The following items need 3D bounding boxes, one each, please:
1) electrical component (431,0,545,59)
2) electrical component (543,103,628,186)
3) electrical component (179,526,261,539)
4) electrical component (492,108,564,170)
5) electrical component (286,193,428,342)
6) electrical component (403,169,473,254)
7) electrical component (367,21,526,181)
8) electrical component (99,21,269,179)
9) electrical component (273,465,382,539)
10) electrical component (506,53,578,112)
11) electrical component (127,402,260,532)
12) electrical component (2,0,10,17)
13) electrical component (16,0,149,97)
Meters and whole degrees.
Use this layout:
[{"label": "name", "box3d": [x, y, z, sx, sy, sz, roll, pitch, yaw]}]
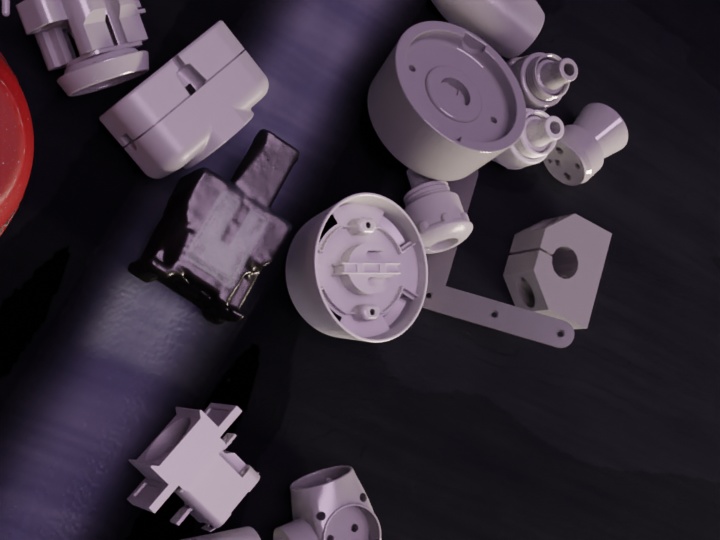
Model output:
[{"label": "electrical component", "box3d": [0.103, -0.213, 0.813, 0.077, 0.044, 0.079, 32, 71, -22]}, {"label": "electrical component", "box3d": [0.176, -0.098, 0.840, 0.055, 0.045, 0.045, -41, 104, -25]}, {"label": "electrical component", "box3d": [-0.098, 0.204, 0.659, 0.077, 0.044, 0.079, -5, 87, -29]}, {"label": "electrical component", "box3d": [0.126, -0.100, 0.803, 0.043, 0.062, 0.043, 3, 83, -28]}, {"label": "electrical component", "box3d": [0.000, 0.000, 0.723, 0.099, 0.064, 0.099, 3, 83, -28]}, {"label": "electrical component", "box3d": [0.050, -0.046, 0.769, 0.048, 0.048, 0.062, -7, 69, -29]}, {"label": "electrical component", "box3d": [0.056, -0.114, 0.763, 0.108, 0.060, 0.108, 16, 56, -25]}, {"label": "electrical component", "box3d": [-0.108, -0.104, 0.682, 0.095, 0.054, 0.059, -46, 106, -25]}, {"label": "electrical component", "box3d": [-0.030, 0.177, 0.699, 0.079, 0.044, 0.077, -18, 93, -28]}, {"label": "electrical component", "box3d": [0.139, -0.144, 0.815, 0.048, 0.062, 0.048, 3, 83, -28]}, {"label": "electrical component", "box3d": [-0.101, 0.123, 0.669, 0.063, 0.042, 0.081, 49, 66, -19]}, {"label": "electrical component", "box3d": [-0.219, -0.187, 0.634, 0.083, 0.047, 0.075, 1, 84, -28]}, {"label": "electrical component", "box3d": [-0.162, -0.140, 0.652, 0.078, 0.058, 0.057, -29, 103, -50]}]
